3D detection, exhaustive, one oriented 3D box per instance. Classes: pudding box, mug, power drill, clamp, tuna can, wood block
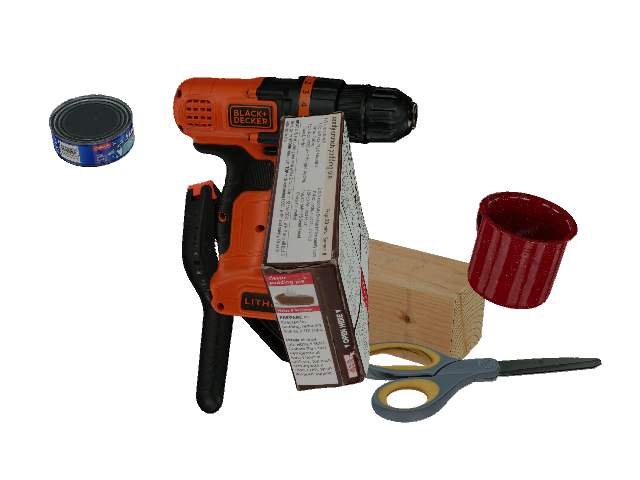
[{"bbox_3d":[0.000,0.004,0.536,0.039,0.090,0.113,-7,43,8],"label":"pudding box"},{"bbox_3d":[0.182,0.005,1.022,0.093,0.081,0.117,-6,35,-26],"label":"mug"},{"bbox_3d":[-0.019,-0.033,0.814,0.184,0.188,0.057,5,18,15],"label":"power drill"},{"bbox_3d":[-0.083,0.046,1.025,0.036,0.210,0.164,-12,-1,29],"label":"clamp"},{"bbox_3d":[-0.238,-0.115,1.114,0.086,0.034,0.086,0,42,-1],"label":"tuna can"},{"bbox_3d":[0.065,0.060,1.156,0.206,0.091,0.090,15,27,26],"label":"wood block"}]

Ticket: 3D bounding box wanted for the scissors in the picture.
[{"bbox_3d":[0.125,0.116,0.855,0.202,0.016,0.096,5,35,7],"label":"scissors"}]
